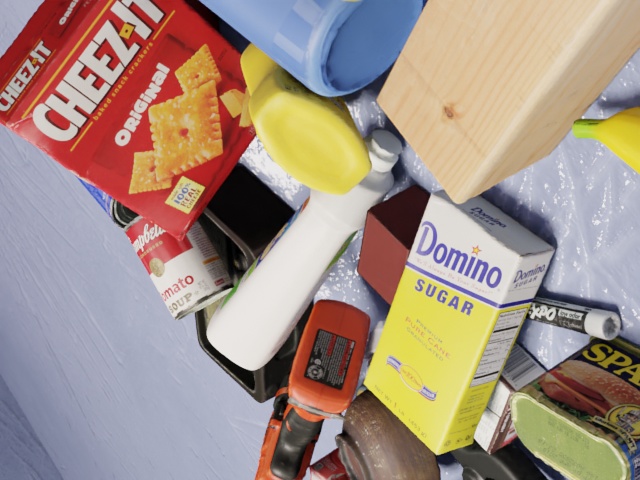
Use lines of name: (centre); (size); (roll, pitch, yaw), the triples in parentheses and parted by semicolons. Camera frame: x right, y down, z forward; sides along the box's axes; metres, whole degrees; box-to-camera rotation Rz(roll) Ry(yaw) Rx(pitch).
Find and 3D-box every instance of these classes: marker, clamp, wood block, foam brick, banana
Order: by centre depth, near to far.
banana: (0.217, -0.003, 0.590); (0.198, 0.037, 0.070); (58, 168, 11)
wood block: (0.118, -0.120, 0.593); (0.091, 0.090, 0.206); (54, 152, 14)
marker: (0.159, 0.050, 0.752); (0.121, 0.020, 0.020); (12, 124, 57)
foam brick: (0.067, 0.006, 0.837); (0.051, 0.052, 0.078); (47, 149, 29)
clamp: (0.136, 0.191, 0.903); (0.210, 0.036, 0.164); (12, 125, 61)

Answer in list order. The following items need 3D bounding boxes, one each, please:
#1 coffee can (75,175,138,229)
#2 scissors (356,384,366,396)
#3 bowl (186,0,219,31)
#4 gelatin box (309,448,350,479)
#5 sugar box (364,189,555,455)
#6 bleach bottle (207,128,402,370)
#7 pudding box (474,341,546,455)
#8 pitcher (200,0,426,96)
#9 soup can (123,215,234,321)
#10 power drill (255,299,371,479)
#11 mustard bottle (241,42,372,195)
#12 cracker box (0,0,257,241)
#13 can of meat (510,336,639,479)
coffee can: (-0.229, -0.092, 1.212); (0.140, 0.102, 0.103); (45, 149, 30)
scissors: (0.071, 0.221, 1.068); (0.096, 0.016, 0.202); (40, 146, 40)
bowl: (-0.142, -0.212, 1.003); (0.162, 0.055, 0.162); (41, 146, 36)
gelatin box: (0.044, 0.232, 1.023); (0.089, 0.073, 0.030); (39, 144, 37)
sugar box: (0.097, 0.059, 0.781); (0.093, 0.048, 0.176); (40, 127, 39)
bleach bottle: (-0.006, 0.001, 0.893); (0.068, 0.102, 0.251); (36, 127, 0)
pudding box: (0.119, 0.101, 0.849); (0.114, 0.039, 0.090); (48, 149, 31)
pitcher: (-0.039, -0.208, 0.765); (0.243, 0.148, 0.145); (45, 130, 24)
soup can: (-0.136, 0.018, 1.032); (0.102, 0.068, 0.069); (60, 153, 4)
power drill: (-0.006, 0.134, 0.982); (0.057, 0.184, 0.188); (17, 143, -2)
mustard bottle: (-0.018, -0.112, 0.820); (0.096, 0.058, 0.191); (36, -161, -26)
cracker box: (-0.147, -0.117, 0.881); (0.072, 0.164, 0.213); (35, 178, 40)
can of meat: (0.187, 0.114, 0.691); (0.102, 0.083, 0.057); (30, 139, 48)
